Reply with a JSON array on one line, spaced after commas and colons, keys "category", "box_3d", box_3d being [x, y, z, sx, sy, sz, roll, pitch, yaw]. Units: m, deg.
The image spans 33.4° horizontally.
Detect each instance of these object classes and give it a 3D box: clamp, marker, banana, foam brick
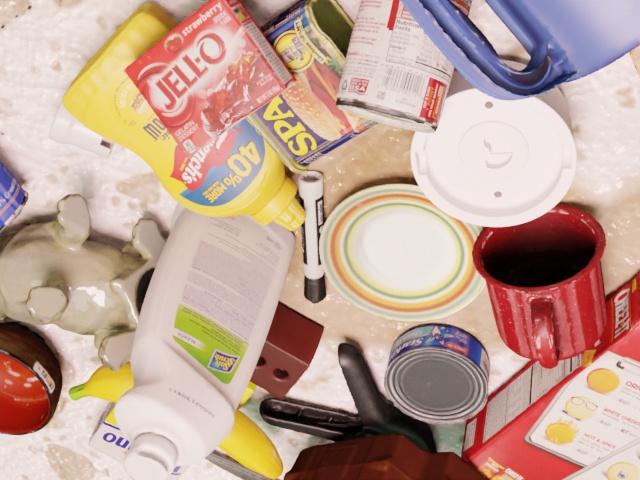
[{"category": "clamp", "box_3d": [0.045, 0.157, 0.928, 0.171, 0.039, 0.120, 29, 134, -14]}, {"category": "marker", "box_3d": [-0.005, 0.001, 0.834, 0.020, 0.020, 0.121, 6, 127, 10]}, {"category": "banana", "box_3d": [-0.113, 0.146, 0.904, 0.197, 0.037, 0.070, 25, 146, -5]}, {"category": "foam brick", "box_3d": [-0.046, 0.085, 0.887, 0.078, 0.051, 0.053, 30, 127, -9]}]

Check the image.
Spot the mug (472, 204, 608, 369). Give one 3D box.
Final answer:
[{"category": "mug", "box_3d": [0.162, 0.041, 0.763, 0.093, 0.117, 0.081, -8, 129, 14]}]

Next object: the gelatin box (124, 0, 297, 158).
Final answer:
[{"category": "gelatin box", "box_3d": [-0.072, -0.107, 0.692, 0.089, 0.030, 0.073, -31, 99, 25]}]

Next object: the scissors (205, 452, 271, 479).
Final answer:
[{"category": "scissors", "box_3d": [-0.012, 0.239, 1.018, 0.201, 0.016, 0.096, 40, 124, -16]}]

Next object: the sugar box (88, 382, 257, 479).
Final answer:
[{"category": "sugar box", "box_3d": [-0.133, 0.149, 0.962, 0.093, 0.048, 0.176, 30, 127, -10]}]

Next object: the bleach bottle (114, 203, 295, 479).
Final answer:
[{"category": "bleach bottle", "box_3d": [-0.091, 0.066, 0.757, 0.102, 0.250, 0.068, 29, 128, -8]}]

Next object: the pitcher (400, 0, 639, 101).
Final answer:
[{"category": "pitcher", "box_3d": [0.095, -0.205, 0.578, 0.242, 0.149, 0.145, 43, 125, -15]}]

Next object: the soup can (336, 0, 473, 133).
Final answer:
[{"category": "soup can", "box_3d": [0.054, -0.124, 0.663, 0.068, 0.068, 0.102, 15, 92, 3]}]

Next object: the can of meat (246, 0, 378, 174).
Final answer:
[{"category": "can of meat", "box_3d": [-0.007, -0.108, 0.729, 0.084, 0.057, 0.102, -28, 115, 28]}]

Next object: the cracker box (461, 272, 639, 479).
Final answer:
[{"category": "cracker box", "box_3d": [0.241, 0.145, 0.848, 0.164, 0.072, 0.214, 33, 126, -11]}]

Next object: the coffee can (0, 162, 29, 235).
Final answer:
[{"category": "coffee can", "box_3d": [-0.308, -0.057, 0.815, 0.103, 0.102, 0.140, -21, 119, 27]}]

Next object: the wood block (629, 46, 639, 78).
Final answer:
[{"category": "wood block", "box_3d": [0.291, -0.123, 0.599, 0.206, 0.090, 0.090, -26, 80, 29]}]

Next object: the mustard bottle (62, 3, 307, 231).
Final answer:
[{"category": "mustard bottle", "box_3d": [-0.084, -0.073, 0.772, 0.191, 0.058, 0.096, 41, 108, -18]}]

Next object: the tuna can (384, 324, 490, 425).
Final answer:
[{"category": "tuna can", "box_3d": [0.097, 0.111, 0.881, 0.086, 0.033, 0.086, 7, 128, 9]}]
